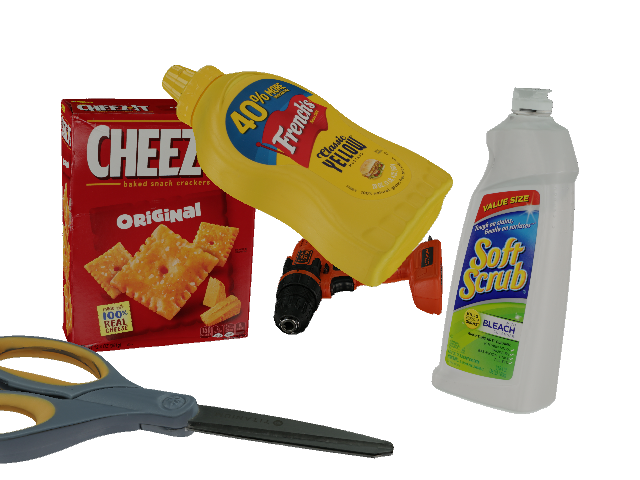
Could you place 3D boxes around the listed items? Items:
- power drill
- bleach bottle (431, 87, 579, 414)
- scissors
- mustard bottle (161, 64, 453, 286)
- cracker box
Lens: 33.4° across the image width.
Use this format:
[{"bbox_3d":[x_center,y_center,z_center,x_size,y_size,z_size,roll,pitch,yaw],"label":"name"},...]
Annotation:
[{"bbox_3d":[0.045,0.049,1.218,0.188,0.057,0.184,0,28,9],"label":"power drill"},{"bbox_3d":[0.150,0.004,0.851,0.103,0.251,0.067,13,15,41],"label":"bleach bottle"},{"bbox_3d":[-0.079,0.081,0.454,0.202,0.016,0.096,14,28,25],"label":"scissors"},{"bbox_3d":[-0.019,-0.055,0.668,0.192,0.058,0.096,33,49,12],"label":"mustard bottle"},{"bbox_3d":[-0.142,-0.014,0.941,0.164,0.214,0.072,-3,19,-21],"label":"cracker box"}]
